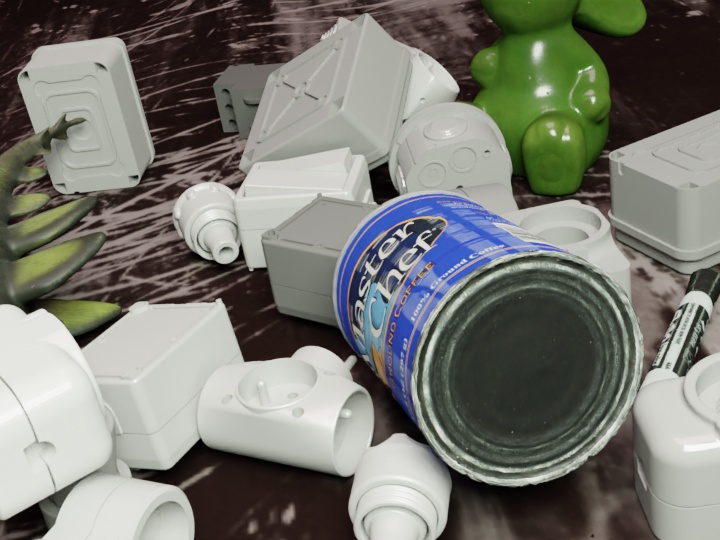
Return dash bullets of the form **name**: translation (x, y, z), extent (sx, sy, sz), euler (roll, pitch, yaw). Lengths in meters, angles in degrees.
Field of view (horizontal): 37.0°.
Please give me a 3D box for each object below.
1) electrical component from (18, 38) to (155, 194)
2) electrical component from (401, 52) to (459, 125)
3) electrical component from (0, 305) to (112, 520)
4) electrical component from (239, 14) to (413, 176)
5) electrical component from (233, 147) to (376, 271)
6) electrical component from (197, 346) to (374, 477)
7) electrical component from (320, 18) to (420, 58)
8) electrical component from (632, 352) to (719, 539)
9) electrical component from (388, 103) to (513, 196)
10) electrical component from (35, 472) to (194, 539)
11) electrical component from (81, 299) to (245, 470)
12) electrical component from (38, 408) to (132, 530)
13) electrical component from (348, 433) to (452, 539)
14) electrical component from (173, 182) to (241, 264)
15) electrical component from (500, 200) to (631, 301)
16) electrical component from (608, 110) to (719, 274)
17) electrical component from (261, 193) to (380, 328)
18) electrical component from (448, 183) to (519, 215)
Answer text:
- **electrical component**: translation (-0.219, -0.126, 0.874), extent (0.078, 0.113, 0.057), euler (-5, 32, 8)
- **electrical component**: translation (0.045, -0.121, 0.836), extent (0.079, 0.077, 0.043), euler (13, 39, -51)
- **electrical component**: translation (-0.150, 0.056, 0.467), extent (0.059, 0.053, 0.095), euler (-28, 33, -27)
- **electrical component**: translation (-0.024, -0.114, 0.779), extent (0.109, 0.056, 0.108), euler (-24, 39, 37)
- **electrical component**: translation (-0.030, -0.043, 0.718), extent (0.096, 0.061, 0.061), euler (-3, 30, 12)
- **electrical component**: translation (-0.029, 0.064, 0.544), extent (0.077, 0.044, 0.079), euler (6, 32, 27)
- **electrical component**: translation (0.011, -0.163, 0.894), extent (0.100, 0.048, 0.099), euler (21, 27, -11)
- **electrical component**: translation (0.166, 0.073, 0.452), extent (0.095, 0.059, 0.053), euler (-9, 29, 2)
- **electrical component**: translation (0.061, -0.066, 0.714), extent (0.080, 0.080, 0.051), euler (-11, 34, -2)
- **electrical component**: translation (-0.134, 0.136, 0.439), extent (0.074, 0.052, 0.138), euler (5, 32, 24)
- **electrical component**: translation (-0.103, 0.058, 0.559), extent (0.062, 0.061, 0.096), euler (-3, 25, 30)
- **electrical component**: translation (-0.131, 0.097, 0.506), extent (0.045, 0.055, 0.045), euler (-7, 29, 4)
- **electrical component**: translation (0.016, 0.104, 0.460), extent (0.043, 0.043, 0.062), euler (-3, 30, 12)
- **electrical component**: translation (-0.099, -0.027, 0.732), extent (0.048, 0.048, 0.062), euler (-17, 37, -13)
- **electrical component**: translation (0.114, 0.000, 0.603), extent (0.050, 0.055, 0.089), euler (-12, 29, -4)
- **electrical component**: translation (0.217, -0.051, 0.659), extent (0.113, 0.057, 0.078), euler (-22, 31, -20)
- **electrical component**: translation (0.000, 0.000, 0.633), extent (0.096, 0.061, 0.062), euler (11, 35, 34)
- **electrical component**: translation (0.069, -0.025, 0.665), extent (0.047, 0.055, 0.055), euler (-13, 29, -14)
